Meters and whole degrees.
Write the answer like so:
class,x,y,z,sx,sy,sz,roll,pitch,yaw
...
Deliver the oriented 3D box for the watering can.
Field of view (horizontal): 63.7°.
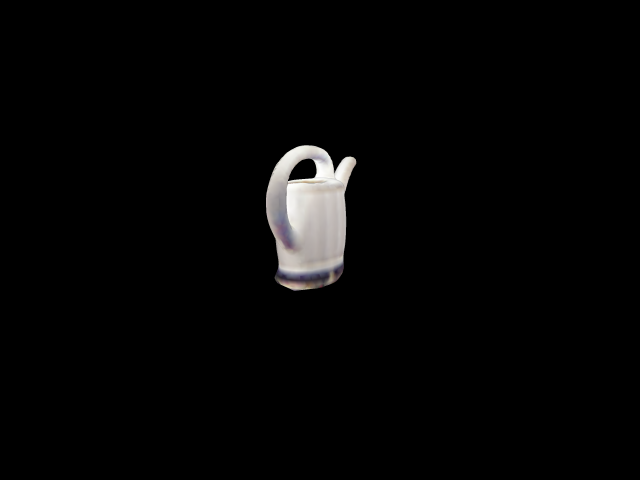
class,x,y,z,sx,sy,sz,roll,pitch,yaw
watering can,0.003,-0.043,0.850,0.104,0.223,0.350,3,9,22
